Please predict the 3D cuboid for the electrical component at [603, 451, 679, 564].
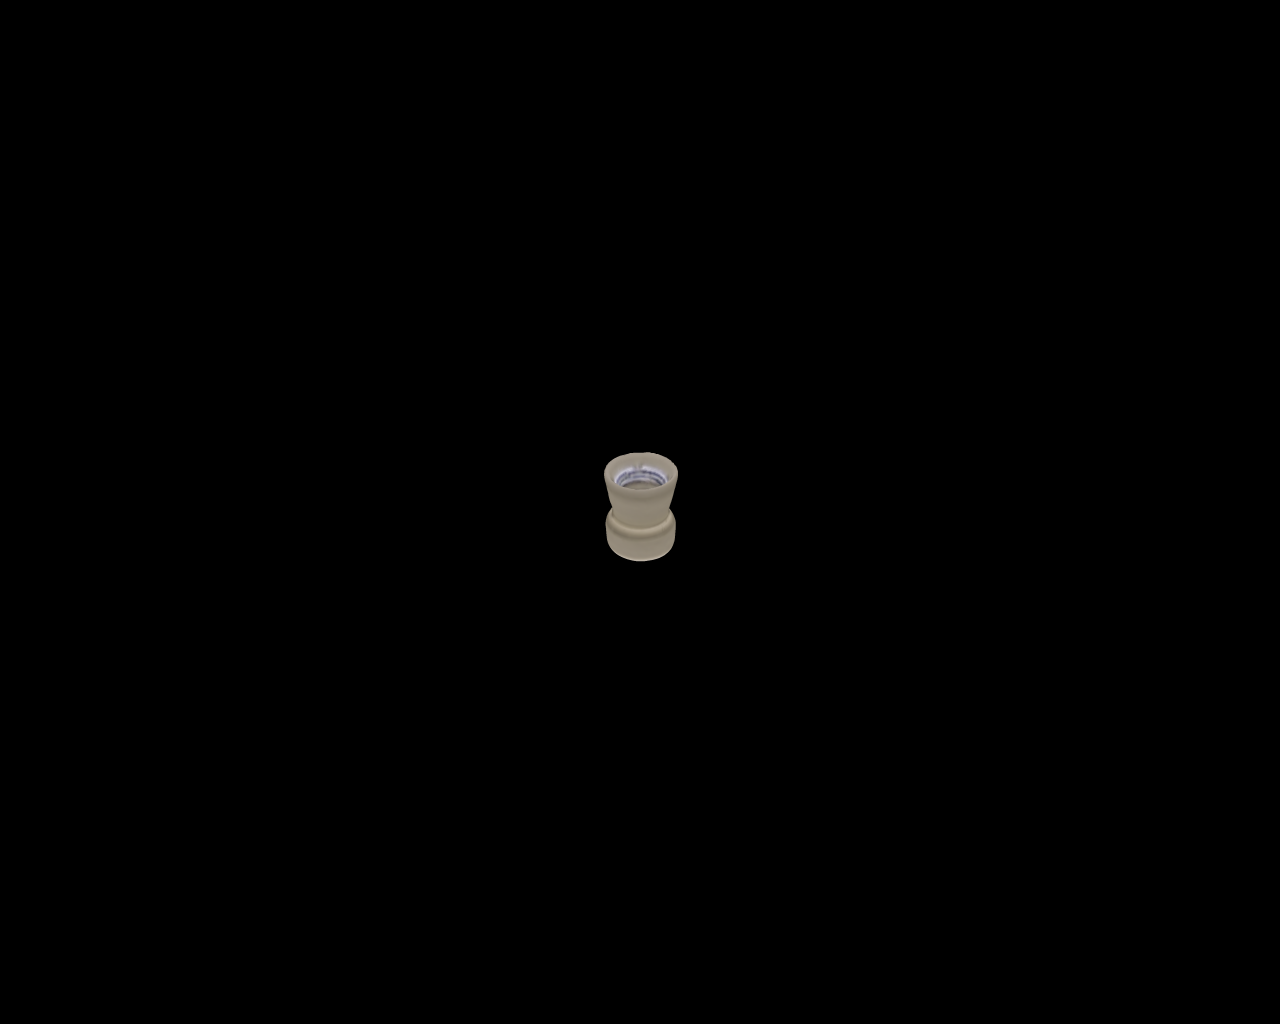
[{"bbox_3d":[0.001,-0.003,0.650,0.045,0.055,0.045,0,35,0],"label":"electrical component"}]
